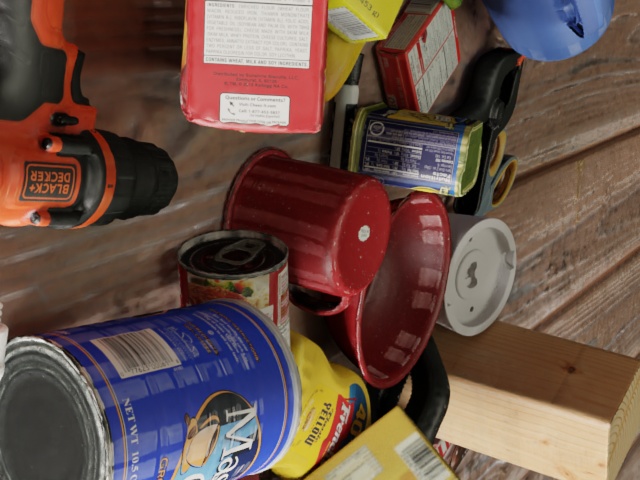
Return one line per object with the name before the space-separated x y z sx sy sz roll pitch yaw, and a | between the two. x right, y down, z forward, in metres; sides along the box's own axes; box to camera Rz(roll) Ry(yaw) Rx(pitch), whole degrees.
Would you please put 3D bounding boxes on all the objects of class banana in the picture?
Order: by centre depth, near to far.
banana | 0.045 -0.168 0.760 0.197 0.037 0.069 -40 107 -40

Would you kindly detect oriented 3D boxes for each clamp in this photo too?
clamp | 0.058 0.172 0.897 0.036 0.165 0.210 28 53 -32
clamp | 0.146 -0.118 0.977 0.120 0.039 0.171 59 47 -60

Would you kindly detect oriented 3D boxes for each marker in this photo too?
marker | 0.017 -0.082 0.782 0.020 0.020 0.121 -18 118 -57

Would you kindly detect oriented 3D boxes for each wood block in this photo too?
wood block | 0.176 0.139 0.969 0.090 0.206 0.090 -47 140 -40

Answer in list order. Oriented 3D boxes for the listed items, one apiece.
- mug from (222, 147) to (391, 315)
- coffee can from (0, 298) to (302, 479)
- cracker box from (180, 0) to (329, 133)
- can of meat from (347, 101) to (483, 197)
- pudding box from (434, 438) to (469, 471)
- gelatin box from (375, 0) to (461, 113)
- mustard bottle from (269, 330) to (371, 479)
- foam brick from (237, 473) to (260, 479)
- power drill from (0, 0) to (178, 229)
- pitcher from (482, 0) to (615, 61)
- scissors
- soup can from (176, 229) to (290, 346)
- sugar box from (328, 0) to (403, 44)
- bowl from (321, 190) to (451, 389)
mug | -0.005 0.001 0.715 0.093 0.082 0.117 -40 135 -47
coffee can | -0.092 0.090 0.561 0.140 0.103 0.103 -8 109 -52
cracker box | -0.030 -0.174 0.533 0.164 0.072 0.214 -99 -168 -71
can of meat | 0.074 -0.068 0.798 0.102 0.084 0.057 -34 133 -71
pudding box | 0.111 0.200 1.055 0.113 0.039 0.090 -49 141 -39
gelatin box | 0.079 -0.148 0.854 0.089 0.030 0.073 -56 146 -32
mustard bottle | -0.008 0.134 0.793 0.096 0.058 0.191 -63 150 -10
foam brick | -0.081 0.153 0.652 0.052 0.078 0.051 -38 132 -48
power drill | -0.116 -0.097 0.500 0.184 0.057 0.188 -4 105 -63
pitcher | 0.182 -0.239 0.886 0.242 0.145 0.149 40 65 -62
scissors | 0.148 -0.036 1.040 0.201 0.016 0.096 -48 139 -41
soup can | -0.053 0.053 0.667 0.068 0.069 0.102 -33 131 -51
sugar box | 0.034 -0.226 0.694 0.093 0.048 0.176 35 72 -35
bowl | 0.047 0.034 0.849 0.161 0.055 0.162 -33 130 -52
